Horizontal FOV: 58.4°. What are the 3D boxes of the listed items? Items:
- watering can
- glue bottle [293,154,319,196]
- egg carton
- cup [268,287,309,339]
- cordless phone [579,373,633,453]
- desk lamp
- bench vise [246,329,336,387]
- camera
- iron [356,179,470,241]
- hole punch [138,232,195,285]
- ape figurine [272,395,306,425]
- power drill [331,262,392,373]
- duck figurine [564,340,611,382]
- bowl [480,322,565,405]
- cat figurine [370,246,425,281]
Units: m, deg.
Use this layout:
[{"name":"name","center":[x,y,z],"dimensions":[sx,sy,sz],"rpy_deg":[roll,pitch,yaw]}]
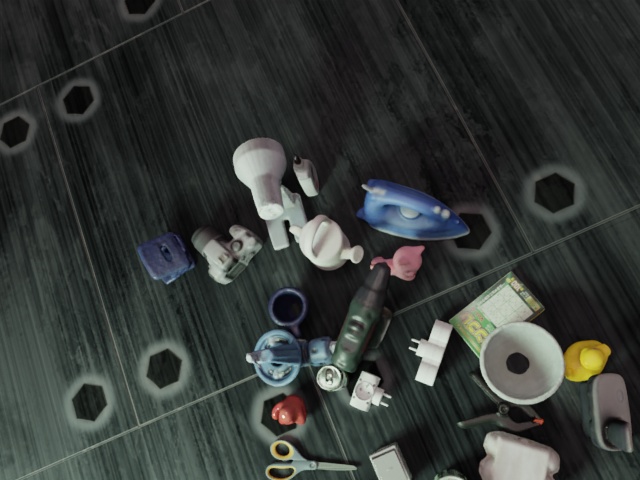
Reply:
[{"name":"watering can","center":[0.012,0.002,1.269],"dimensions":[0.172,0.194,0.101],"rpy_deg":[0,77,12]},{"name":"glue bottle","center":[-0.038,-0.161,1.328],"dimensions":[0.037,0.173,0.078],"rpy_deg":[-14,75,8]},{"name":"egg carton","center":[0.401,0.453,1.154],"dimensions":[0.150,0.069,0.107],"rpy_deg":[12,80,14]},{"name":"cup","center":[-0.057,0.168,1.297],"dimensions":[0.091,0.095,0.117],"rpy_deg":[-22,74,6]},{"name":"cordless phone","center":[0.563,0.330,1.090],"dimensions":[0.094,0.185,0.147],"rpy_deg":[-6,76,10]},{"name":"desk lamp","center":[-0.106,-0.105,1.307],"dimensions":[0.118,0.214,0.203],"rpy_deg":[-20,74,6]},{"name":"bench vise","center":[-0.063,0.232,1.218],"dimensions":[0.207,0.220,0.121],"rpy_deg":[-29,73,4]},{"name":"camera","center":[-0.233,0.011,1.365],"dimensions":[0.136,0.101,0.143],"rpy_deg":[41,88,17]},{"name":"iron","center":[0.210,-0.071,1.275],"dimensions":[0.257,0.141,0.119],"rpy_deg":[16,81,14]},{"name":"hole punch","center":[-0.373,0.038,1.391],"dimensions":[0.101,0.091,0.108],"rpy_deg":[-34,73,2]},{"name":"ape figurine","center":[-0.068,0.379,1.252],"dimensions":[0.077,0.092,0.076],"rpy_deg":[29,84,16]},{"name":"power drill","center":[0.098,0.166,1.207],"dimensions":[0.075,0.209,0.230],"rpy_deg":[22,82,15]},{"name":"duck figurine","center":[0.544,0.245,1.165],"dimensions":[0.104,0.086,0.077],"rpy_deg":[-34,73,2]},{"name":"bowl","center":[0.416,0.256,1.194],"dimensions":[0.167,0.075,0.167],"rpy_deg":[-2,77,11]},{"name":"cat figurine","center":[0.172,0.052,1.267],"dimensions":[0.127,0.118,0.067],"rpy_deg":[-10,75,9]}]
